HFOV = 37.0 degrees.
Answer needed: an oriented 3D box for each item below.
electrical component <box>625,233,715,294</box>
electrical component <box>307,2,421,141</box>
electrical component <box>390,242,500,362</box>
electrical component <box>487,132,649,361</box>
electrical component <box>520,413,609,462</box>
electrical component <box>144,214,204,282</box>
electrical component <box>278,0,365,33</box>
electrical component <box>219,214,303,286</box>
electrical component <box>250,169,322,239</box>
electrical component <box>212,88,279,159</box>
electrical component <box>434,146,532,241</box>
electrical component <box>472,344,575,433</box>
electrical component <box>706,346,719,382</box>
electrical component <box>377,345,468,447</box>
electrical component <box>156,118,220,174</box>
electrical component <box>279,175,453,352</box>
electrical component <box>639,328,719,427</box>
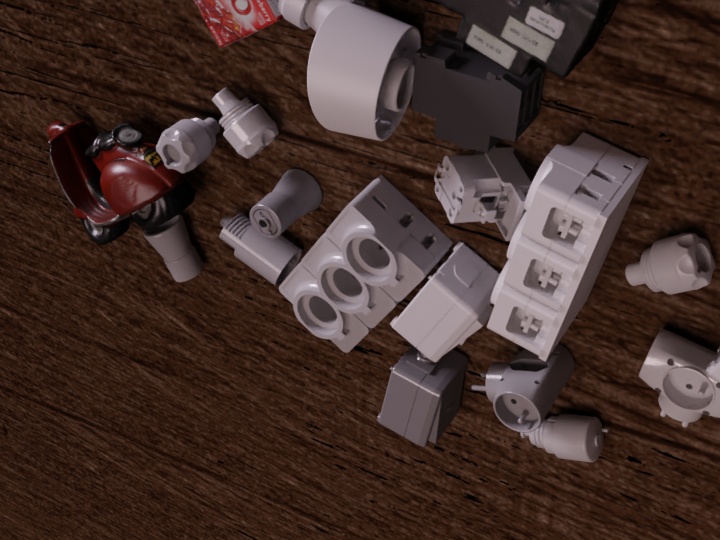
[{"bbox_3d":[0.231,-0.002,0.811,0.062,0.043,0.043,-17,111,45],"label":"electrical component"},{"bbox_3d":[0.006,-0.150,0.825,0.064,0.099,0.099,20,132,15],"label":"electrical component"},{"bbox_3d":[0.077,0.035,0.941,0.061,0.061,0.096,40,137,4],"label":"electrical component"},{"bbox_3d":[0.153,-0.019,0.822,0.062,0.089,0.150,29,135,16],"label":"electrical component"},{"bbox_3d":[0.182,0.149,0.967,0.078,0.040,0.040,1,122,36],"label":"electrical component"},{"bbox_3d":[-0.189,-0.021,1.112,0.044,0.044,0.065,-2,125,38],"label":"electrical component"},{"bbox_3d":[-0.030,-0.206,0.847,0.055,0.045,0.045,33,136,12],"label":"electrical component"},{"bbox_3d":[-0.101,-0.025,1.040,0.081,0.043,0.043,36,136,8],"label":"electrical component"},{"bbox_3d":[-0.070,-0.058,0.975,0.044,0.065,0.044,20,132,24],"label":"electrical component"},{"bbox_3d":[-0.106,-0.133,0.960,0.062,0.043,0.043,50,137,-5],"label":"electrical component"},{"bbox_3d":[0.095,-0.065,0.839,0.042,0.064,0.081,106,152,-42],"label":"electrical component"},{"bbox_3d":[0.136,0.099,0.936,0.079,0.077,0.043,0,122,36],"label":"electrical component"},{"bbox_3d":[0.303,0.058,0.784,0.061,0.062,0.096,36,130,8],"label":"electrical component"},{"bbox_3d":[0.063,0.110,1.009,0.061,0.061,0.096,28,135,17],"label":"electrical component"},{"bbox_3d":[-0.154,-0.120,0.992,0.043,0.062,0.043,20,132,24],"label":"electrical component"},{"bbox_3d":[0.000,0.000,0.971,0.089,0.061,0.150,43,137,1],"label":"electrical component"},{"bbox_3d":[0.263,0.095,0.862,0.077,0.044,0.079,26,133,18],"label":"electrical component"}]
